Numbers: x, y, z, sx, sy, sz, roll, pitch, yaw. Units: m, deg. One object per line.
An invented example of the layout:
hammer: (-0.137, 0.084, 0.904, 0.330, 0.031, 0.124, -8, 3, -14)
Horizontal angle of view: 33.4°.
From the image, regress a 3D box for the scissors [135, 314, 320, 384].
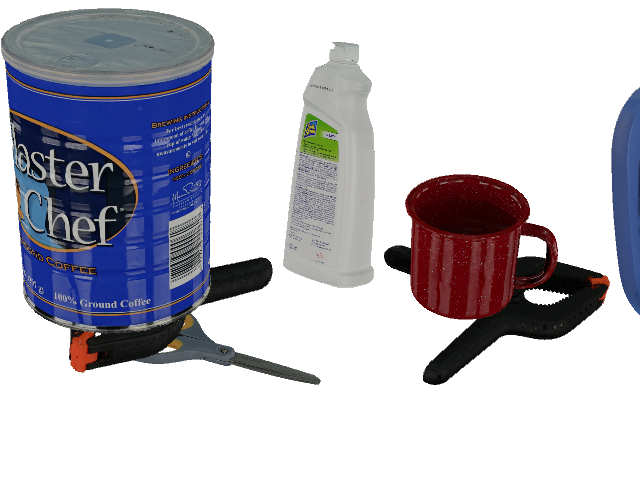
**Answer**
scissors: (-0.098, 0.099, 1.030, 0.202, 0.016, 0.096, 6, 30, 1)

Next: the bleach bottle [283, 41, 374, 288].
bleach bottle: (0.019, -0.083, 1.140, 0.103, 0.251, 0.067, 17, 18, 37)

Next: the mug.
mug: (0.123, 0.008, 0.820, 0.117, 0.081, 0.093, 6, 34, 11)

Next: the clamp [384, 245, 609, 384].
clamp: (0.172, 0.065, 1.003, 0.210, 0.164, 0.036, -1, -44, -4)

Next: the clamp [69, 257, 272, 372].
clamp: (-0.129, 0.030, 0.776, 0.120, 0.039, 0.171, 28, 38, 26)

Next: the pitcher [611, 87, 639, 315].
pitcher: (0.245, 0.001, 0.610, 0.149, 0.243, 0.144, 0, 22, 17)

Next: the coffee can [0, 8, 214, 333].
coffee can: (-0.107, -0.038, 0.554, 0.103, 0.140, 0.103, 3, 28, -2)
